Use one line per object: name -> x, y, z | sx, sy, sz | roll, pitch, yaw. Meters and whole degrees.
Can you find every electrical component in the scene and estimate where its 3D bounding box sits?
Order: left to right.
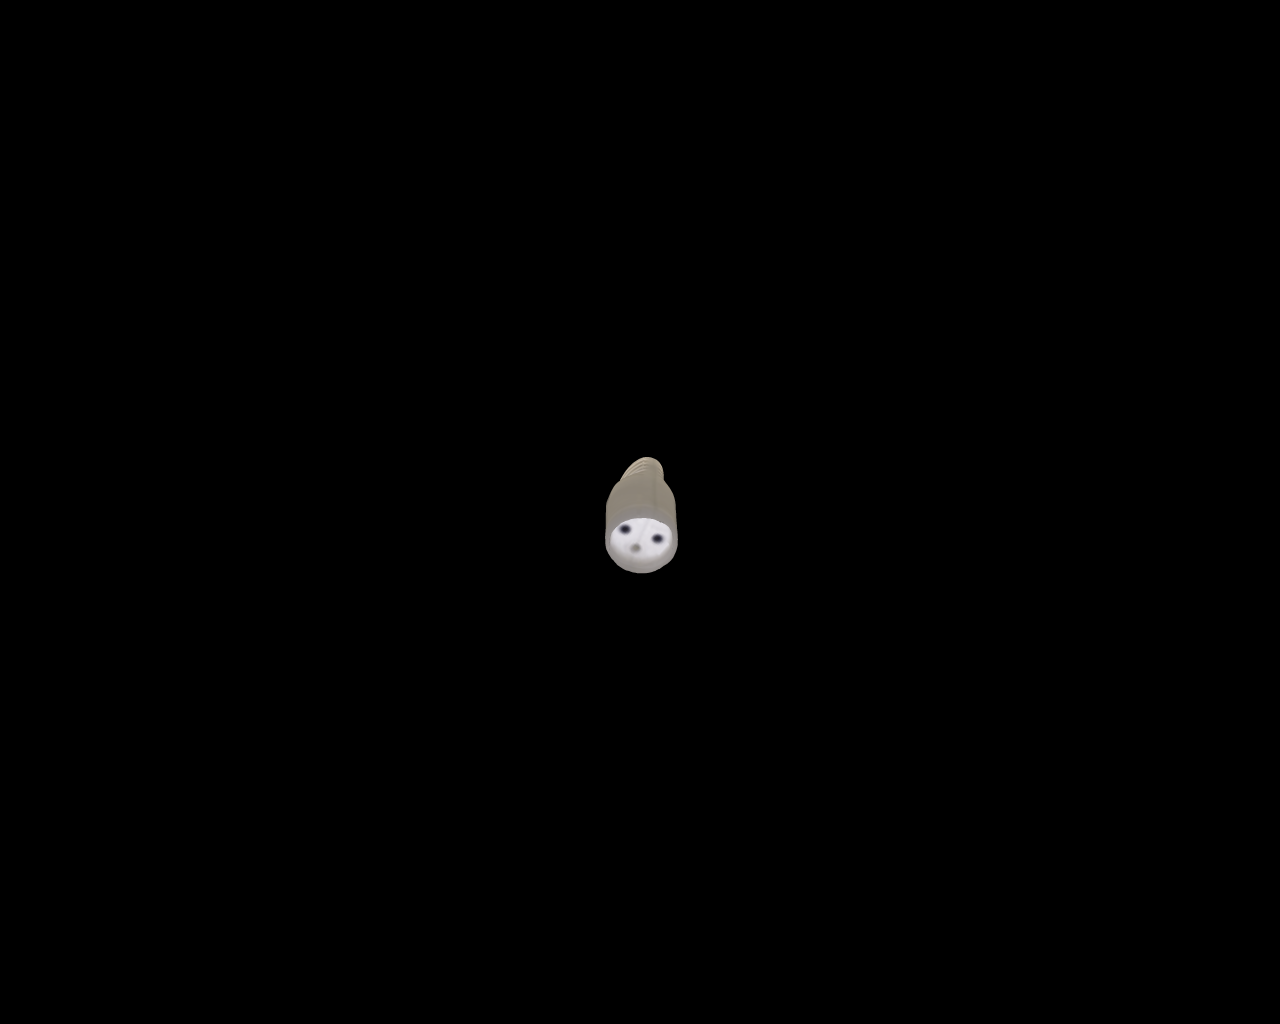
electrical component -> 0.001, -0.003, 0.650 | 0.043, 0.043, 0.081 | 0, 34, 0
